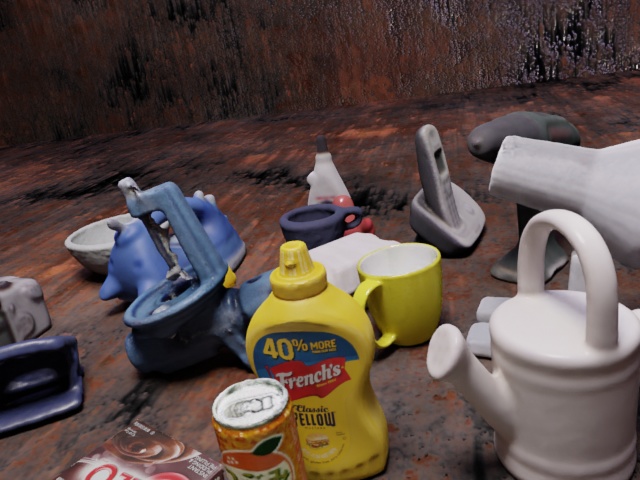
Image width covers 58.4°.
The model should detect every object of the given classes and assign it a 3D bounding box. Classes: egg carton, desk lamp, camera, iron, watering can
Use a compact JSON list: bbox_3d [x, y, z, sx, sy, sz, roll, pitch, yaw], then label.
[{"bbox_3d":[0.039,0.042,0.723,0.151,0.069,0.107,-22,24,-31],"label":"egg carton"},{"bbox_3d":[0.238,0.007,0.528,0.202,0.214,0.118,1,23,25],"label":"desk lamp"},{"bbox_3d":[-0.450,0.099,0.730,0.136,0.101,0.143,-2,22,19],"label":"camera"},{"bbox_3d":[-0.202,-0.002,0.839,0.118,0.141,0.259,4,24,30],"label":"iron"},{"bbox_3d":[0.165,0.075,0.403,0.173,0.194,0.100,-20,23,-27],"label":"watering can"}]

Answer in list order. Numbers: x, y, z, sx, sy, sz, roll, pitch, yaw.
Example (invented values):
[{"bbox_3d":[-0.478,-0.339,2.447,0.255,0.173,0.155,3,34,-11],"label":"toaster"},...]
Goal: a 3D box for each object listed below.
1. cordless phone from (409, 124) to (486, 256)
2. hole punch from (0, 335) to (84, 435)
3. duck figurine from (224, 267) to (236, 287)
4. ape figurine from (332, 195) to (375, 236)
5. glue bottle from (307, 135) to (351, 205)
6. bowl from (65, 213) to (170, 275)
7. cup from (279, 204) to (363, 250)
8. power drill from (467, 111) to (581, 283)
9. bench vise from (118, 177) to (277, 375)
[{"bbox_3d":[0.181,-0.082,0.831,0.094,0.185,0.148,1,23,25],"label":"cordless phone"},{"bbox_3d":[-0.309,0.133,0.594,0.109,0.091,0.100,-15,21,-17],"label":"hole punch"},{"bbox_3d":[-0.120,0.068,0.698,0.078,0.086,0.104,-19,23,-25],"label":"duck figurine"},{"bbox_3d":[0.041,-0.025,0.870,0.077,0.092,0.076,-3,21,15],"label":"ape figurine"},{"bbox_3d":[0.012,-0.083,0.919,0.078,0.173,0.037,-5,21,11],"label":"glue bottle"},{"bbox_3d":[-0.323,0.014,0.943,0.167,0.075,0.167,-8,20,3],"label":"bowl"},{"bbox_3d":[0.007,0.003,0.806,0.118,0.095,0.091,-13,21,-11],"label":"cup"},{"bbox_3d":[0.253,-0.058,0.703,0.075,0.209,0.230,10,27,41],"label":"power drill"},{"bbox_3d":[-0.118,0.030,0.604,0.207,0.220,0.121,-13,21,-11],"label":"bench vise"}]
